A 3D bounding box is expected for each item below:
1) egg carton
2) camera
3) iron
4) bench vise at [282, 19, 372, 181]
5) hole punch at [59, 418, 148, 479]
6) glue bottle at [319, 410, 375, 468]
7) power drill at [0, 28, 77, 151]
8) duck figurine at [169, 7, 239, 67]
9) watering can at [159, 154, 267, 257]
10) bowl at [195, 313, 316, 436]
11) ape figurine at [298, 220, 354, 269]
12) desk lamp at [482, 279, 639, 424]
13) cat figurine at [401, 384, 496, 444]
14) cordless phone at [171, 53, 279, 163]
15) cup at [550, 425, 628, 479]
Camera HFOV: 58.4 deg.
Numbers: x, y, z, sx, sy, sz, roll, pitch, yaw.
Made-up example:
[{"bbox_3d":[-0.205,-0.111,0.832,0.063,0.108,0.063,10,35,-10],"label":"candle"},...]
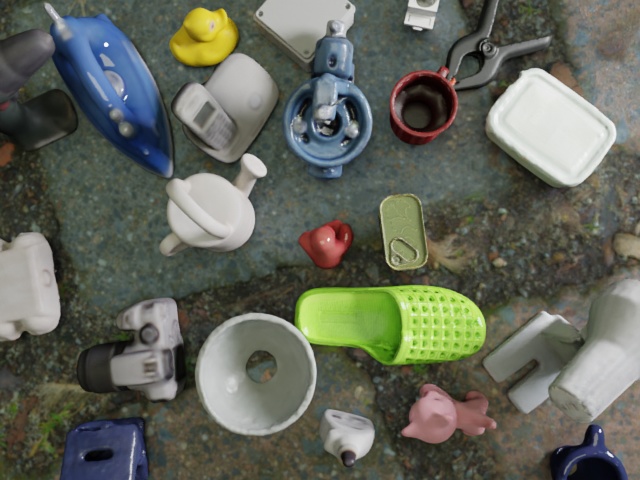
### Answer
[{"bbox_3d":[-0.434,0.067,0.829,0.107,0.069,0.150,-12,86,1],"label":"egg carton"},{"bbox_3d":[-0.269,0.160,0.803,0.136,0.101,0.143,-8,86,1],"label":"camera"},{"bbox_3d":[-0.295,-0.207,0.805,0.118,0.141,0.258,-33,86,0],"label":"iron"},{"bbox_3d":[0.001,-0.195,0.756,0.121,0.220,0.207,-13,86,1],"label":"bench vise"},{"bbox_3d":[-0.305,0.305,0.800,0.108,0.091,0.101,-7,86,2],"label":"hole punch"},{"bbox_3d":[0.035,0.265,0.751,0.078,0.173,0.037,15,87,3],"label":"glue bottle"},{"bbox_3d":[-0.422,-0.192,0.775,0.229,0.208,0.075,-26,86,0],"label":"power drill"},{"bbox_3d":[-0.175,-0.303,0.835,0.104,0.086,0.077,-23,86,0],"label":"duck figurine"},{"bbox_3d":[-0.147,-0.045,0.764,0.101,0.194,0.173,26,88,4],"label":"watering can"},{"bbox_3d":[-0.086,0.184,0.809,0.167,0.075,0.167,0,87,2],"label":"bowl"},{"bbox_3d":[0.007,0.003,0.808,0.077,0.092,0.076,8,87,3],"label":"ape figurine"},{"bbox_3d":[0.338,0.149,0.728,0.203,0.213,0.118,-40,86,-1],"label":"desk lamp"},{"bbox_3d":[0.173,0.241,0.776,0.127,0.118,0.067,6,87,2],"label":"cat figurine"},{"bbox_3d":[-0.131,-0.192,0.777,0.094,0.185,0.148,31,88,4],"label":"cordless phone"},{"bbox_3d":[0.353,0.303,0.778,0.091,0.095,0.118,7,87,2],"label":"cup"}]
